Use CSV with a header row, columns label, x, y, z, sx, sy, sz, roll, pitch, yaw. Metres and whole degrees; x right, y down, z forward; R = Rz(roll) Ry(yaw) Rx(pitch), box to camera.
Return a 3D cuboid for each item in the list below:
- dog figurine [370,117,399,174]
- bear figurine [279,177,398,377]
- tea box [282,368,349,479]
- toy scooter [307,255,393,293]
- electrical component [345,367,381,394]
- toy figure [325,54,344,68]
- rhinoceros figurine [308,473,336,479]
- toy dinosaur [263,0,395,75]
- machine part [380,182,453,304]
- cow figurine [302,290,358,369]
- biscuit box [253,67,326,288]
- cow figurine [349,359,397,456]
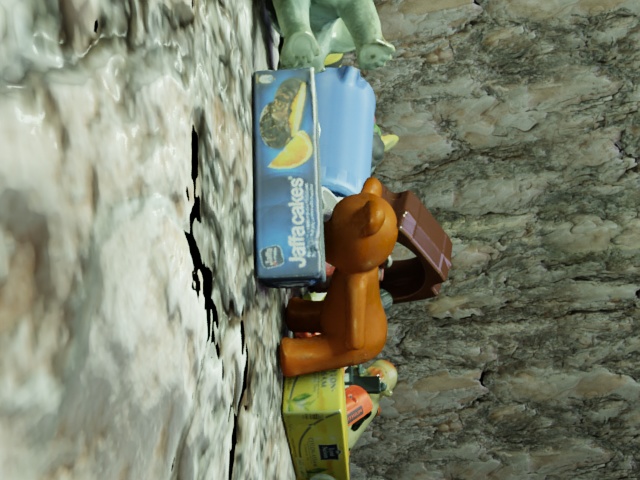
label,x,y,z,sx,sy,sz,roll,pitch,yaw
dog figurine,0.092,-0.198,1.081,0.219,0.108,0.191,-48,176,-40
bear figurine,0.017,0.038,0.570,0.120,0.132,0.195,-86,172,-61
tea box,-0.001,0.214,0.656,0.098,0.068,0.169,-88,173,-47
toy scooter,0.027,0.034,0.731,0.184,0.135,0.075,53,32,-86
electrical component,0.041,0.247,0.893,0.047,0.119,0.075,82,4,-48
toy figure,-0.003,-0.269,0.870,0.180,0.089,0.082,74,-5,-61
rhinoceros figurine,0.001,0.341,0.619,0.112,0.073,0.190,-66,157,-58
toy dinosaur,-0.020,-0.287,0.490,0.404,0.131,0.192,73,1,-57
machine part,0.087,0.012,0.841,0.200,0.202,0.087,45,49,-31
cow figurine,0.030,0.151,0.860,0.068,0.098,0.167,19,-61,47
biscuit box,-0.029,-0.057,0.508,0.062,0.059,0.202,78,9,-77
cow figurine,0.067,0.297,0.969,0.195,0.086,0.127,-49,157,-11
